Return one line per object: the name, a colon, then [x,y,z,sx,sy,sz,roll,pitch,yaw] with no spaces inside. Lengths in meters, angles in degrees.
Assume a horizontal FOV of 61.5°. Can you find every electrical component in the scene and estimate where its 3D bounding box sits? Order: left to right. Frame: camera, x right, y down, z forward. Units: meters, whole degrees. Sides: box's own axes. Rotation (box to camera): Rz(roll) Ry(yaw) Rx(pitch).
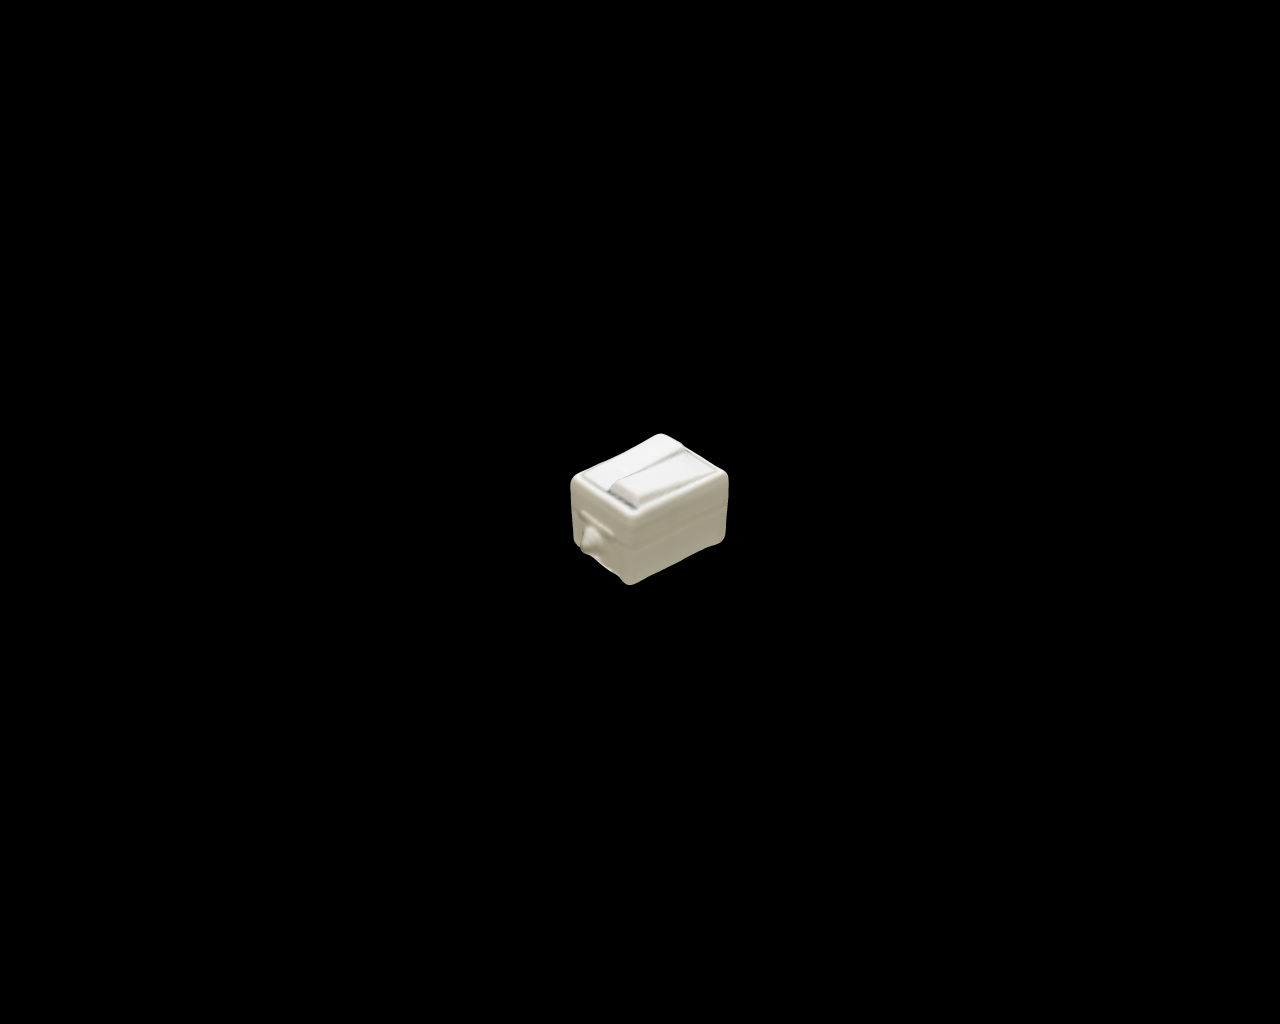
electrical component: [0.001,-0.003,0.650,0.096,0.061,0.062,-24,41,-31]
